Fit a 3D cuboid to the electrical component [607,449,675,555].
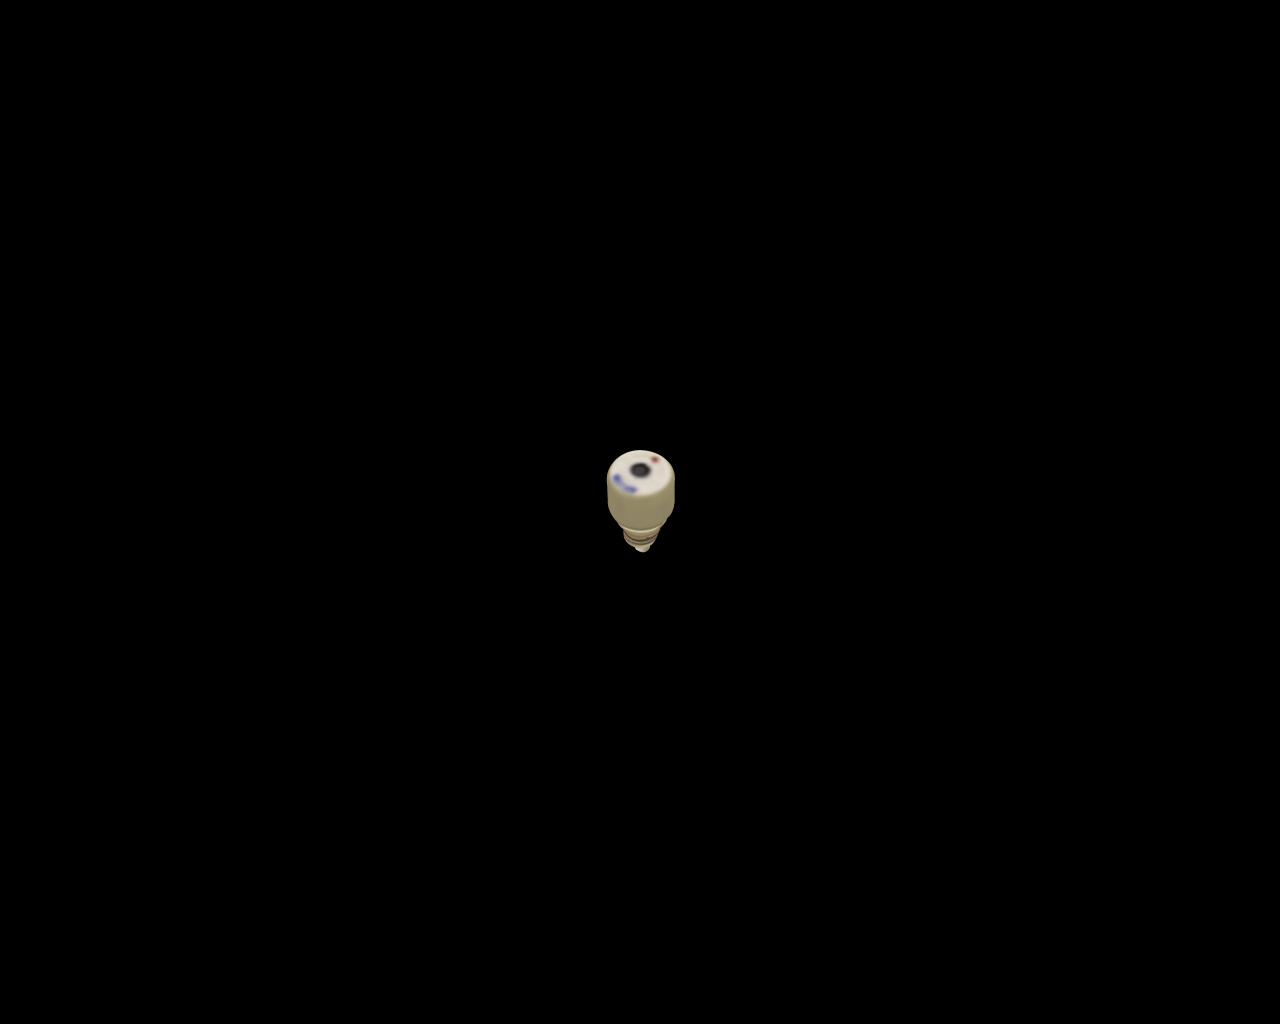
[{"bbox_3d":[0.001,-0.003,0.650,0.040,0.040,0.078,0,-40,0],"label":"electrical component"}]
